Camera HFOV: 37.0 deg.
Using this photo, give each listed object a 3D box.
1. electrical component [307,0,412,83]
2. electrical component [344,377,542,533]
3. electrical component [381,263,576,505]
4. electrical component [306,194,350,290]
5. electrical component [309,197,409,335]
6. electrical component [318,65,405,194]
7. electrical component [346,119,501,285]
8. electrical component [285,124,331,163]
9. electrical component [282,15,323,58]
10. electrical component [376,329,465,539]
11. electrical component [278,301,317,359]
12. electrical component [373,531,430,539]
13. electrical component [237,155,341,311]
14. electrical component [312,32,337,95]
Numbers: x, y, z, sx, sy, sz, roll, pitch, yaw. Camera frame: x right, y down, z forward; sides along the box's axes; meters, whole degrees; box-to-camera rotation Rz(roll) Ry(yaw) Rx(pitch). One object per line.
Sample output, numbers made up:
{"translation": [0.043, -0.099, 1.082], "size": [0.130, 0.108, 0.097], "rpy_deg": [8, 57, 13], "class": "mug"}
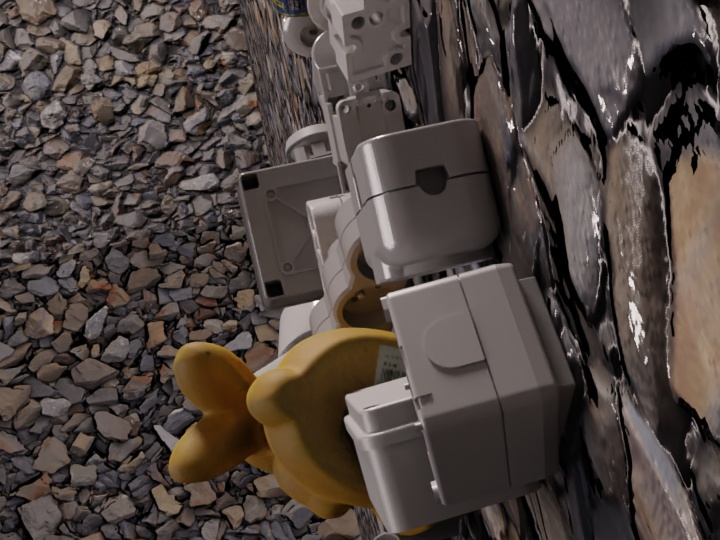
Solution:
{"translation": [0.000, -0.139, 0.579], "size": [0.066, 0.048, 0.055], "rpy_deg": [84, 164, -50], "class": "electrical component"}
{"translation": [0.037, 0.084, 0.538], "size": [0.113, 0.078, 0.057], "rpy_deg": [154, 101, -85], "class": "electrical component"}
{"translation": [0.050, 0.050, 0.438], "size": [0.096, 0.061, 0.061], "rpy_deg": [74, -179, -56], "class": "electrical component"}
{"translation": [-0.001, -0.010, 0.813], "size": [0.053, 0.059, 0.095], "rpy_deg": [-131, 29, -78], "class": "electrical component"}
{"translation": [0.000, 0.000, 0.719], "size": [0.073, 0.052, 0.138], "rpy_deg": [-108, 26, -45], "class": "electrical component"}
{"translation": [0.004, -0.090, 0.673], "size": [0.064, 0.042, 0.081], "rpy_deg": [-134, 32, -74], "class": "electrical component"}
{"translation": [0.028, -0.028, 0.492], "size": [0.095, 0.054, 0.059], "rpy_deg": [145, 112, -84], "class": "electrical component"}
{"translation": [-0.037, -0.098, 0.996], "size": [0.078, 0.058, 0.057], "rpy_deg": [92, 162, -70], "class": "electrical component"}
{"translation": [-0.038, -0.201, 0.843], "size": [0.048, 0.048, 0.062], "rpy_deg": [83, 178, -47], "class": "electrical component"}
{"translation": [0.029, 0.111, 0.771], "size": [0.089, 0.062, 0.150], "rpy_deg": [83, 172, -49], "class": "electrical component"}
{"translation": [-0.022, 0.058, 0.962], "size": [0.108, 0.108, 0.060], "rpy_deg": [84, 179, -50], "class": "electrical component"}
{"translation": [0.055, 0.203, 0.715], "size": [0.079, 0.077, 0.043], "rpy_deg": [-24, 47, 47], "class": "electrical component"}
{"translation": [-0.037, -0.032, 0.877], "size": [0.056, 0.109, 0.108], "rpy_deg": [117, 140, -78], "class": "electrical component"}
{"translation": [-0.013, -0.134, 0.743], "size": [0.078, 0.040, 0.040], "rpy_deg": [92, 164, -70], "class": "electrical component"}
